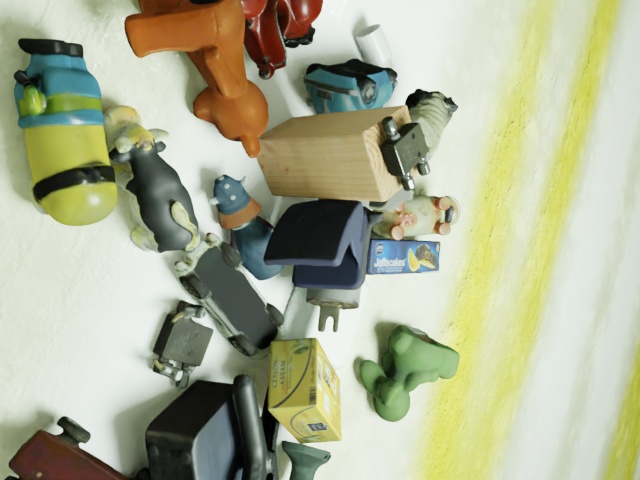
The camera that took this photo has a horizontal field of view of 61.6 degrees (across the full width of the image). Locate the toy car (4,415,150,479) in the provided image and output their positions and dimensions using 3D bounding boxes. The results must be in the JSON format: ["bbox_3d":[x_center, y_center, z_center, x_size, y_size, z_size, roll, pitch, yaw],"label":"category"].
[{"bbox_3d":[-0.256,0.269,0.592,0.089,0.053,0.201,-51,131,-22],"label":"toy car"}]

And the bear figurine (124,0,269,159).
[{"bbox_3d":[-0.132,-0.194,0.636,0.195,0.132,0.120,87,0,-51],"label":"bear figurine"}]

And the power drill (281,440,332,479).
[{"bbox_3d":[-0.038,0.391,0.745,0.231,0.086,0.207,82,15,-67],"label":"power drill"}]

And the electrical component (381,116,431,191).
[{"bbox_3d":[0.101,-0.107,0.628,0.063,0.021,0.093,-44,123,-32],"label":"electrical component"}]

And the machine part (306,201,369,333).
[{"bbox_3d":[0.027,0.010,0.764,0.079,0.079,0.243,23,69,-44],"label":"machine part"}]

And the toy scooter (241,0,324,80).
[{"bbox_3d":[-0.054,-0.286,0.703,0.184,0.075,0.135,-35,123,-48],"label":"toy scooter"}]

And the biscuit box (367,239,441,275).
[{"bbox_3d":[0.131,0.028,0.939,0.202,0.063,0.059,1,93,-45],"label":"biscuit box"}]

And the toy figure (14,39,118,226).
[{"bbox_3d":[-0.250,-0.103,0.528,0.082,0.089,0.180,-8,103,-36],"label":"toy figure"}]

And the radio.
[{"bbox_3d":[-0.140,0.305,0.666,0.131,0.073,0.229,-31,118,-67],"label":"radio"}]

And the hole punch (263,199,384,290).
[{"bbox_3d":[-0.001,-0.002,0.688,0.092,0.142,0.116,35,58,-54],"label":"hole punch"}]

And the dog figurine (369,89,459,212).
[{"bbox_3d":[0.133,-0.139,0.844,0.121,0.172,0.190,44,40,4],"label":"dog figurine"}]

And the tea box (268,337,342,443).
[{"bbox_3d":[-0.017,0.214,0.750,0.169,0.068,0.098,71,16,-52],"label":"tea box"}]

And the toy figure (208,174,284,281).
[{"bbox_3d":[-0.099,-0.018,0.711,0.064,0.058,0.154,-45,119,-38],"label":"toy figure"}]

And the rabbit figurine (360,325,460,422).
[{"bbox_3d":[0.148,0.248,0.948,0.159,0.121,0.170,18,97,-51],"label":"rabbit figurine"}]

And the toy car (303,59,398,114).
[{"bbox_3d":[0.045,-0.211,0.811,0.161,0.109,0.102,-32,140,-50],"label":"toy car"}]

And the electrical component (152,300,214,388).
[{"bbox_3d":[-0.170,0.128,0.665,0.078,0.045,0.102,37,69,-39],"label":"electrical component"}]

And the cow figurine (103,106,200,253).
[{"bbox_3d":[-0.187,-0.065,0.590,0.068,0.098,0.167,-31,116,-31],"label":"cow figurine"}]

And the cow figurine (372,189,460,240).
[{"bbox_3d":[0.167,-0.043,0.942,0.195,0.127,0.085,-6,99,-30],"label":"cow figurine"}]

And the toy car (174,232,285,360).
[{"bbox_3d":[-0.115,0.079,0.708,0.073,0.056,0.201,-46,123,-24],"label":"toy car"}]
